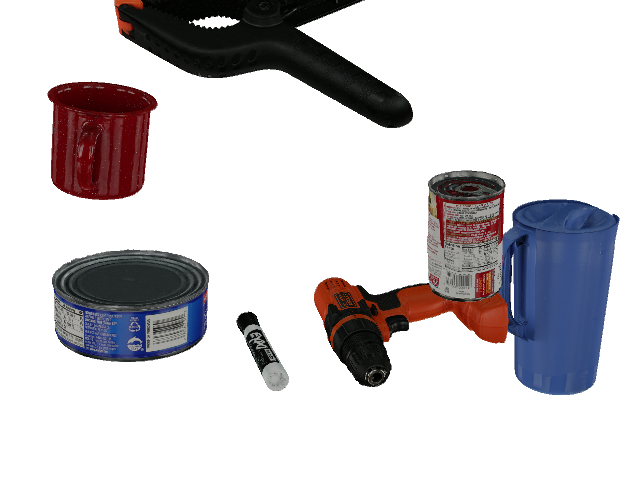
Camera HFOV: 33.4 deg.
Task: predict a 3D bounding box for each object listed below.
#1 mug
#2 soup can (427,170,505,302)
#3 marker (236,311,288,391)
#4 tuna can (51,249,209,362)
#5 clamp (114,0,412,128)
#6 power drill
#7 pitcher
[{"bbox_3d":[-0.192,-0.082,0.921,0.093,0.081,0.117,6,23,-6],"label":"mug"},{"bbox_3d":[0.131,-0.004,0.961,0.068,0.102,0.068,-2,23,1],"label":"soup can"},{"bbox_3d":[-0.050,0.090,0.894,0.020,0.020,0.121,0,20,-17],"label":"marker"},{"bbox_3d":[-0.105,0.035,0.594,0.086,0.034,0.086,2,19,-1],"label":"tuna can"},{"bbox_3d":[-0.032,-0.136,0.708,0.210,0.164,0.036,-1,-40,-1],"label":"clamp"},{"bbox_3d":[0.098,0.085,1.126,0.187,0.057,0.184,-6,28,-12],"label":"power drill"},{"bbox_3d":[0.305,0.077,1.396,0.149,0.243,0.144,5,21,15],"label":"pitcher"}]
